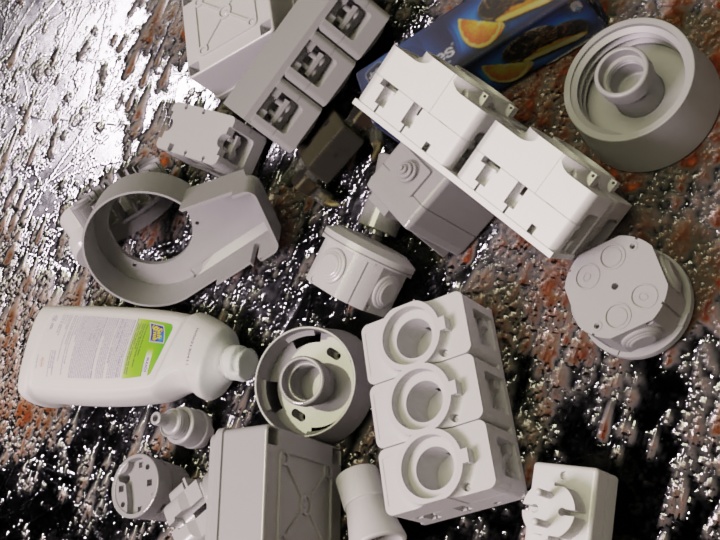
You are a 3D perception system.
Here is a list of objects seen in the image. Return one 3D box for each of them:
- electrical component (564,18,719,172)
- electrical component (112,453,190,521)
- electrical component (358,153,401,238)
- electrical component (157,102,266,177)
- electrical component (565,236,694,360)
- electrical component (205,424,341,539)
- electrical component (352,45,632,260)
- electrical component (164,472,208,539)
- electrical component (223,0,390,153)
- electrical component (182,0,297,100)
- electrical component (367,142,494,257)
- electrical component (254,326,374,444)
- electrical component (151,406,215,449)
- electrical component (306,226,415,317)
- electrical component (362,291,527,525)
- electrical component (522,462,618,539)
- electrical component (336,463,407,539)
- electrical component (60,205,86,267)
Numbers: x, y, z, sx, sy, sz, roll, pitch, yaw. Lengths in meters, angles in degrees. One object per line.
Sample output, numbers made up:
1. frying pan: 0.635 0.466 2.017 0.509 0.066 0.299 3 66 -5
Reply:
1. electrical component: 0.203 -0.133 0.790 0.108 0.060 0.108 -14 65 31
2. electrical component: -0.181 0.192 0.943 0.055 0.047 0.055 -14 65 31
3. electrical component: 0.025 -0.060 0.901 0.044 0.044 0.065 22 90 39
4. electrical component: -0.140 -0.121 1.031 0.089 0.056 0.050 20 85 39
5. electrical component: 0.186 0.019 0.749 0.080 0.051 0.080 -13 65 31
6. electrical component: -0.064 0.182 0.825 0.056 0.109 0.108 -12 66 29
7. electrical component: 0.100 -0.087 0.780 0.186 0.105 0.060 41 107 22
8. electrical component: -0.120 0.200 0.891 0.057 0.058 0.078 -43 53 17
9. electrical component: -0.047 -0.186 0.971 0.150 0.062 0.089 -54 25 3
10. electrical component: -0.116 -0.241 1.061 0.109 0.056 0.108 -24 60 26
11. electrical component: 0.052 -0.057 0.844 0.061 0.096 0.061 -49 52 13
12. electrical component: -0.036 0.094 0.884 0.099 0.064 0.099 -5 76 21
13. electrical component: -0.158 0.135 0.939 0.035 0.061 0.035 -14 65 31
14. electrical component: 0.000 0.000 0.871 0.080 0.080 0.051 31 97 39
15. electrical component: 0.059 0.102 0.799 0.089 0.062 0.150 -22 61 27
16. electrical component: 0.133 0.162 0.714 0.047 0.077 0.065 -1 72 35
17. electrical component: 0.005 0.181 0.820 0.044 0.044 0.065 -35 51 19
18. electrical component: -0.278 -0.036 1.103 0.045 0.045 0.055 -41 54 15
